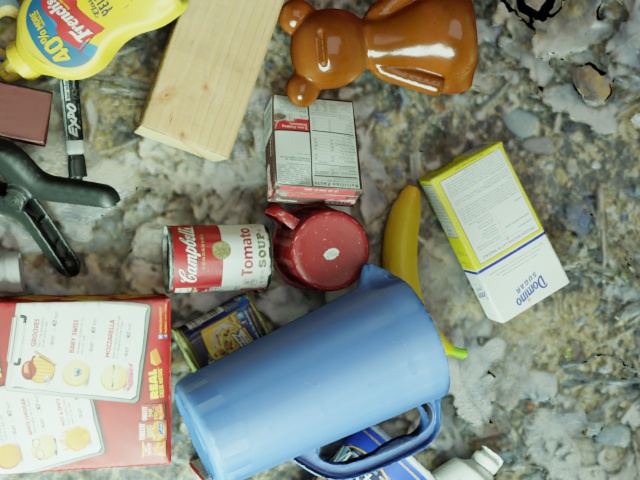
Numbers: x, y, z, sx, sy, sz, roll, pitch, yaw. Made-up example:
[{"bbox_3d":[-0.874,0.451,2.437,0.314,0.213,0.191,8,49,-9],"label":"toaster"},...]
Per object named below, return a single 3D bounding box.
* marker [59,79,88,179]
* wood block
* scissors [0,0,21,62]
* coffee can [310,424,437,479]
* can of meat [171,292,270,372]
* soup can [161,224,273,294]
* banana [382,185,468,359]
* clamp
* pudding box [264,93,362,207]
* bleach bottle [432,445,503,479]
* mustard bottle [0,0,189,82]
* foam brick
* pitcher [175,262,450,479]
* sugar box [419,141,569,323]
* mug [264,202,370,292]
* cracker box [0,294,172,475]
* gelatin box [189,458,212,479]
[{"bbox_3d":[-0.242,-0.116,1.048,0.020,0.020,0.121,-5,93,-14],"label":"marker"},{"bbox_3d":[-0.103,-0.189,1.043,0.090,0.091,0.206,19,87,-14],"label":"wood block"},{"bbox_3d":[-0.298,-0.259,1.030,0.096,0.016,0.202,30,85,-15],"label":"scissors"},{"bbox_3d":[0.038,0.266,1.090,0.102,0.103,0.140,44,82,-12],"label":"coffee can"},{"bbox_3d":[-0.089,0.114,1.076,0.084,0.057,0.102,-29,99,-14],"label":"can of meat"},{"bbox_3d":[-0.103,0.018,1.063,0.102,0.069,0.068,-1,92,-15],"label":"soup can"},{"bbox_3d":[0.098,0.043,1.133,0.069,0.037,0.198,-21,99,-31],"label":"banana"},{"bbox_3d":[-0.281,-0.036,1.020,0.171,0.039,0.120,27,121,2],"label":"clamp"},{"bbox_3d":[-0.008,-0.090,1.074,0.090,0.039,0.113,4,63,-14],"label":"pudding box"},{"bbox_3d":[0.117,0.333,1.134,0.102,0.068,0.250,40,81,-13],"label":"bleach bottle"},{"bbox_3d":[-0.223,-0.206,0.994,0.192,0.058,0.096,-31,93,16],"label":"mustard bottle"},{"bbox_3d":[-0.296,-0.122,1.017,0.078,0.053,0.051,11,89,-15],"label":"foam brick"},{"bbox_3d":[-0.004,0.145,1.011,0.242,0.149,0.145,-24,142,-14],"label":"pitcher"},{"bbox_3d":[0.187,-0.009,1.146,0.093,0.048,0.176,-29,102,-11],"label":"sugar box"},{"bbox_3d":[-0.007,0.001,1.079,0.117,0.082,0.093,42,83,-12],"label":"mug"},{"bbox_3d":[-0.252,0.136,1.030,0.213,0.072,0.164,-1,91,-13],"label":"cracker box"},{"bbox_3d":[-0.096,0.255,1.063,0.030,0.089,0.073,-26,98,-15],"label":"gelatin box"}]
